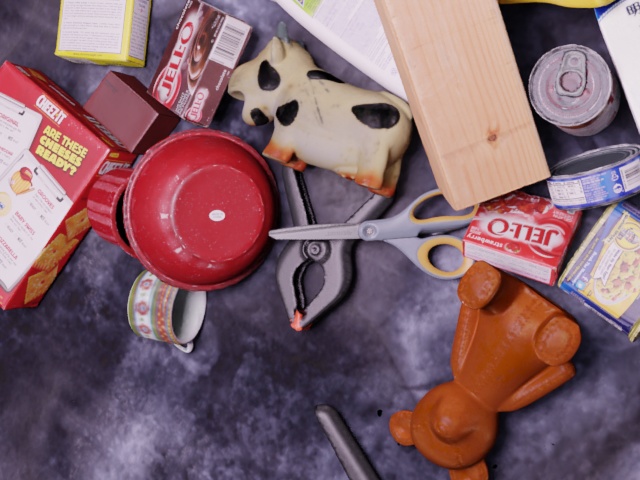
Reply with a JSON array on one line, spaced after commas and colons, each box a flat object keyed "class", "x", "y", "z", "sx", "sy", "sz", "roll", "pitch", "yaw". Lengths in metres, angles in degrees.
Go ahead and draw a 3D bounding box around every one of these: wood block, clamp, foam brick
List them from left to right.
[{"class": "foam brick", "x": -0.196, "y": -0.133, "z": 1.117, "sx": 0.078, "sy": 0.051, "sz": 0.053, "roll": 43, "pitch": 103, "yaw": 15}, {"class": "clamp", "x": -0.007, "y": 0.001, "z": 1.053, "sx": 0.120, "sy": 0.039, "sz": 0.171, "roll": 25, "pitch": 92, "yaw": 25}, {"class": "clamp", "x": 0.048, "y": 0.279, "z": 1.032, "sx": 0.210, "sy": 0.036, "sz": 0.165, "roll": 31, "pitch": 101, "yaw": 17}, {"class": "wood block", "x": 0.117, "y": -0.143, "z": 0.917, "sx": 0.091, "sy": 0.090, "sz": 0.206, "roll": -20, "pitch": 109, "yaw": 3}]

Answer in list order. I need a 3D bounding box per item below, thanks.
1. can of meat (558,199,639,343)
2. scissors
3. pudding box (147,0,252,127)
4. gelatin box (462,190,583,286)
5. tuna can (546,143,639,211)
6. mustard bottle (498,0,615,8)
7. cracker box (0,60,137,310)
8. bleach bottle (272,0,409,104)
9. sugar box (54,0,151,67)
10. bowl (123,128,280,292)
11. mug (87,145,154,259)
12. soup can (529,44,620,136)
[{"class": "can of meat", "x": 0.270, "y": 0.024, "z": 0.936, "sx": 0.084, "sy": 0.057, "sz": 0.102, "roll": 37, "pitch": 102, "yaw": 19}, {"class": "scissors", "x": 0.060, "y": 0.008, "z": 1.013, "sx": 0.202, "sy": 0.016, "sz": 0.096, "roll": -17, "pitch": 92, "yaw": 5}, {"class": "pudding box", "x": -0.123, "y": -0.180, "z": 1.076, "sx": 0.090, "sy": 0.039, "sz": 0.113, "roll": 37, "pitch": 103, "yaw": 49}, {"class": "gelatin box", "x": 0.183, "y": -0.007, "z": 0.964, "sx": 0.089, "sy": 0.030, "sz": 0.073, "roll": 18, "pitch": 58, "yaw": 20}, {"class": "tuna can", "x": 0.241, "y": -0.055, "z": 0.930, "sx": 0.086, "sy": 0.086, "sz": 0.034, "roll": -14, "pitch": 102, "yaw": 20}, {"class": "mustard bottle", "x": 0.185, "y": -0.249, "z": 0.945, "sx": 0.192, "sy": 0.058, "sz": 0.096, "roll": 15, "pitch": 59, "yaw": 46}, {"class": "cracker box", "x": -0.322, "y": -0.057, "z": 1.156, "sx": 0.164, "sy": 0.072, "sz": 0.214, "roll": 40, "pitch": 102, "yaw": 15}, {"class": "bleach bottle", "x": 0.027, "y": -0.237, "z": 1.026, "sx": 0.251, "sy": 0.068, "sz": 0.103, "roll": 41, "pitch": 104, "yaw": 18}, {"class": "sugar box", "x": -0.224, "y": -0.276, "z": 1.131, "sx": 0.093, "sy": 0.048, "sz": 0.176, "roll": 8, "pitch": 89, "yaw": 21}, {"class": "bowl", "x": -0.106, "y": -0.027, "z": 1.031, "sx": 0.161, "sy": 0.055, "sz": 0.162, "roll": -2, "pitch": 95, "yaw": -21}, {"class": "mug", "x": -0.181, "y": -0.042, "z": 1.083, "sx": 0.082, "sy": 0.093, "sz": 0.117, "roll": 14, "pitch": 85, "yaw": 55}, {"class": "soup can", "x": 0.224, "y": -0.128, "z": 0.929, "sx": 0.069, "sy": 0.102, "sz": 0.068, "roll": 0, "pitch": 90, "yaw": 21}]
